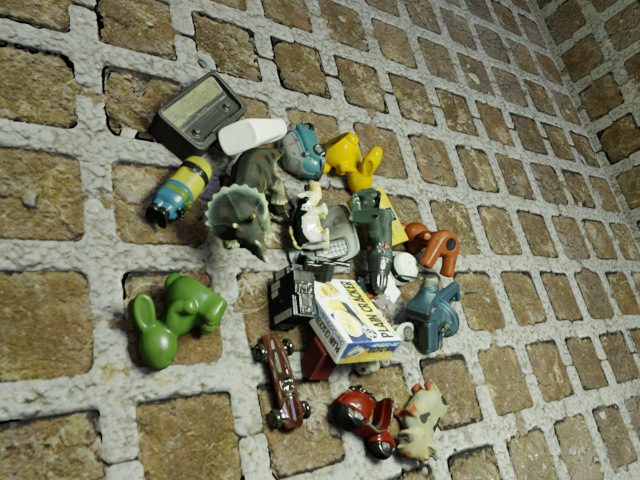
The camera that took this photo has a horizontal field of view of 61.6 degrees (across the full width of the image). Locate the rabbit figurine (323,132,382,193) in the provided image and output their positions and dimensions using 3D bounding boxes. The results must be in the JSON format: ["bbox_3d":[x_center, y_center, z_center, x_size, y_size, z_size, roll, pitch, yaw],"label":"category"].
[{"bbox_3d":[0.094,-0.208,1.478,0.173,0.162,0.122,59,32,-16],"label":"rabbit figurine"}]

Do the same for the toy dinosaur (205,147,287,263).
[{"bbox_3d":[-0.148,-0.121,1.178,0.131,0.192,0.405,3,54,5],"label":"toy dinosaur"}]

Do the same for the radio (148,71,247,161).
[{"bbox_3d":[-0.279,-0.288,1.261,0.131,0.073,0.229,43,48,-11],"label":"radio"}]

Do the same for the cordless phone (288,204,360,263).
[{"bbox_3d":[-0.003,-0.005,1.333,0.184,0.088,0.146,-9,72,-22],"label":"cordless phone"}]

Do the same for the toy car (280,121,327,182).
[{"bbox_3d":[-0.052,-0.228,1.394,0.103,0.109,0.162,-11,64,-24],"label":"toy car"}]

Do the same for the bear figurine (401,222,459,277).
[{"bbox_3d":[0.292,0.017,1.506,0.120,0.196,0.132,24,83,-32],"label":"bear figurine"}]

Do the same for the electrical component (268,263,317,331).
[{"bbox_3d":[-0.062,0.122,1.180,0.058,0.115,0.134,13,60,-36],"label":"electrical component"}]

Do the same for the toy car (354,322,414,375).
[{"bbox_3d":[0.160,0.260,1.308,0.202,0.073,0.056,-34,90,-44],"label":"toy car"}]

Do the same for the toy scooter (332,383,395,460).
[{"bbox_3d":[0.111,0.385,1.201,0.183,0.075,0.135,46,47,-14],"label":"toy scooter"}]

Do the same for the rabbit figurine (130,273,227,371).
[{"bbox_3d":[-0.277,0.152,0.996,0.159,0.121,0.170,39,63,-11],"label":"rabbit figurine"}]

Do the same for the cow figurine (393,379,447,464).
[{"bbox_3d":[0.241,0.438,1.273,0.127,0.085,0.195,49,45,3],"label":"cow figurine"}]

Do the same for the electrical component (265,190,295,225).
[{"bbox_3d":[-0.104,-0.090,1.317,0.102,0.045,0.078,60,17,1],"label":"electrical component"}]

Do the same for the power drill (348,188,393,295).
[{"bbox_3d":[0.134,-0.009,1.308,0.207,0.086,0.232,57,34,-45],"label":"power drill"}]

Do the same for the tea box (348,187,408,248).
[{"bbox_3d":[0.160,-0.053,1.487,0.098,0.068,0.169,-19,78,-43],"label":"tea box"}]

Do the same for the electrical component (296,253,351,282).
[{"bbox_3d":[0.008,0.066,1.255,0.119,0.075,0.047,10,99,-20],"label":"electrical component"}]

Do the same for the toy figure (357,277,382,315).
[{"bbox_3d":[0.121,0.166,1.339,0.057,0.064,0.154,51,26,-57],"label":"toy figure"}]

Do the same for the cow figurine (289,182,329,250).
[{"bbox_3d":[-0.030,-0.058,1.288,0.098,0.068,0.167,-7,68,-2],"label":"cow figurine"}]

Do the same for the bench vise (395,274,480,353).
[{"bbox_3d":[0.314,0.169,1.422,0.240,0.129,0.223,-29,111,-43],"label":"bench vise"}]

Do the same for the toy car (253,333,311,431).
[{"bbox_3d":[-0.077,0.292,1.118,0.089,0.053,0.202,-2,69,-36],"label":"toy car"}]

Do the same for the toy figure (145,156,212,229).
[{"bbox_3d":[-0.293,-0.104,1.138,0.082,0.089,0.180,48,43,-17],"label":"toy figure"}]
